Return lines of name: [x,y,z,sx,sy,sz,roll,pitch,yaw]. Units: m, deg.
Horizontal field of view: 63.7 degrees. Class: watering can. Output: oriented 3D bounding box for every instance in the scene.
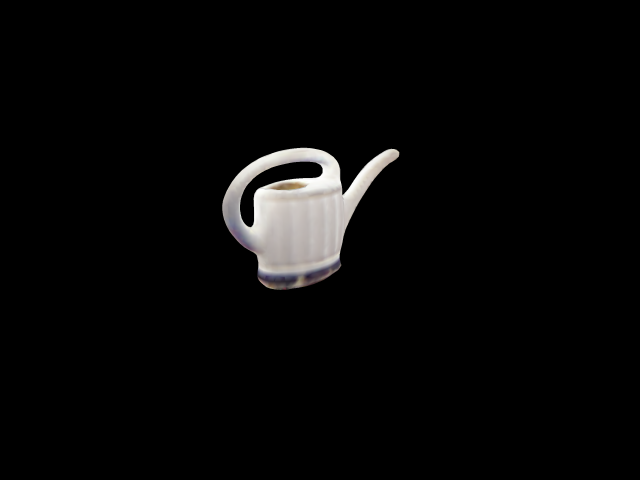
watering can: [0.003,-0.043,0.850,0.350,0.221,0.105,-12,20,-34]
